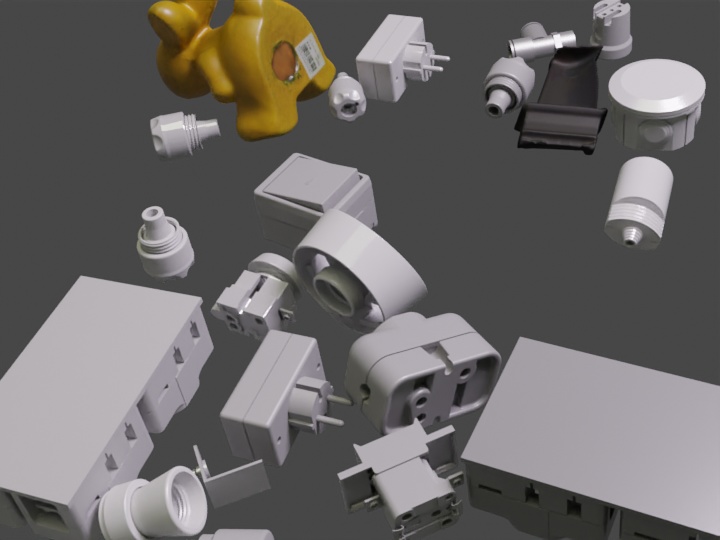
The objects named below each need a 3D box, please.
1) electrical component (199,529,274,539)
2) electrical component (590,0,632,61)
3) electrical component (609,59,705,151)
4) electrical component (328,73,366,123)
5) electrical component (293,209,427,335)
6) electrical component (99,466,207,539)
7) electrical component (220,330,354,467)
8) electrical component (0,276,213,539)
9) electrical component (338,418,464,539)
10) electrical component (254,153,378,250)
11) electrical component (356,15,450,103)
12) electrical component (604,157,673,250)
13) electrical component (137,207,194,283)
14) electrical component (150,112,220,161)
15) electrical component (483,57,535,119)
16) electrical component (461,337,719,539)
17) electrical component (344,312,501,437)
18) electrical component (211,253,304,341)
[{"bbox_3d":[-0.087,0.181,0.667,0.078,0.040,0.040,-2,43,10],"label":"electrical component"},{"bbox_3d":[0.243,-0.232,1.038,0.040,0.046,0.040,-6,43,5],"label":"electrical component"},{"bbox_3d":[0.258,-0.144,0.938,0.080,0.051,0.080,-6,43,5],"label":"electrical component"},{"bbox_3d":[-0.014,-0.169,1.031,0.035,0.035,0.061,-10,41,0],"label":"electrical component"},{"bbox_3d":[0.000,0.000,0.805,0.099,0.099,0.064,27,60,33],"label":"electrical component"},{"bbox_3d":[-0.133,0.154,0.692,0.055,0.045,0.045,-20,39,20],"label":"electrical component"},{"bbox_3d":[-0.042,0.092,0.747,0.076,0.047,0.083,10,46,21],"label":"electrical component"},{"bbox_3d":[-0.193,0.096,0.763,0.105,0.060,0.186,9,46,20],"label":"electrical component"},{"bbox_3d":[0.031,0.138,0.689,0.081,0.042,0.063,-22,45,-11],"label":"electrical component"},{"bbox_3d":[-0.042,-0.056,0.896,0.096,0.061,0.061,20,51,29],"label":"electrical component"},{"bbox_3d":[0.049,-0.204,1.046,0.076,0.047,0.083,12,47,22],"label":"electrical component"},{"bbox_3d":[0.219,-0.047,0.848,0.043,0.043,0.081,8,46,19],"label":"electrical component"},{"bbox_3d":[-0.163,-0.023,0.884,0.043,0.062,0.043,-6,43,5],"label":"electrical component"},{"bbox_3d":[-0.163,-0.127,1.009,0.062,0.043,0.043,-12,43,-4],"label":"electrical component"},{"bbox_3d":[0.133,-0.164,0.990,0.043,0.043,0.062,12,49,23],"label":"electrical component"},{"bbox_3d":[0.170,0.120,0.666,0.186,0.060,0.105,13,48,24],"label":"electrical component"},{"bbox_3d":[0.040,0.068,0.738,0.095,0.053,0.059,-13,39,-30],"label":"electrical component"},{"bbox_3d":[-0.074,0.021,0.832,0.066,0.048,0.055,16,56,26],"label":"electrical component"}]
